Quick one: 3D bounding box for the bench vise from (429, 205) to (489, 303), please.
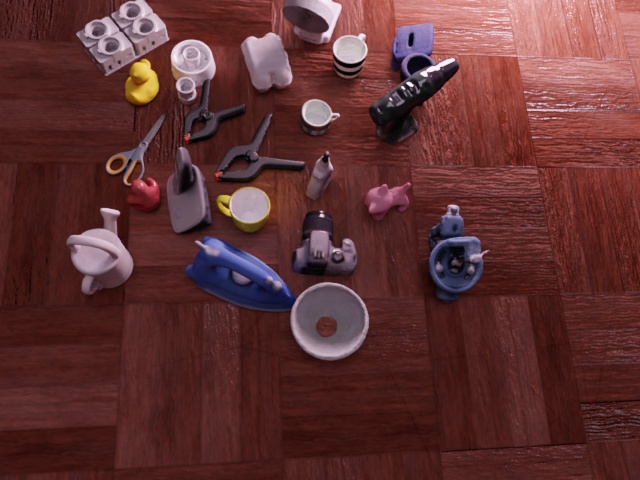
[{"bbox_3d":[0.289,0.016,1.247,0.121,0.219,0.207,-13,73,-11],"label":"bench vise"}]

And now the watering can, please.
[{"bbox_3d":[-0.451,0.021,1.167,0.101,0.194,0.173,-8,73,-9],"label":"watering can"}]

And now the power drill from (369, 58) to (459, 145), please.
[{"bbox_3d":[0.210,-0.321,1.355,0.230,0.208,0.075,-33,78,-16],"label":"power drill"}]

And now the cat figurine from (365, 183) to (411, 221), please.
[{"bbox_3d":[0.153,-0.097,1.322,0.128,0.117,0.067,-24,76,-14],"label":"cat figurine"}]

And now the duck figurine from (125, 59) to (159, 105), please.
[{"bbox_3d":[-0.428,-0.381,1.362,0.077,0.086,0.104,19,70,0],"label":"duck figurine"}]

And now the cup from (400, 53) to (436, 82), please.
[{"bbox_3d":[0.243,-0.397,1.445,0.092,0.095,0.118,-5,72,-8],"label":"cup"}]

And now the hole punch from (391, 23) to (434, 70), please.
[{"bbox_3d":[0.238,-0.502,1.482,0.101,0.091,0.109,8,71,-4],"label":"hole punch"}]

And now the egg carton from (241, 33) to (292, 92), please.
[{"bbox_3d":[-0.131,-0.443,1.428,0.107,0.069,0.150,-16,74,-12],"label":"egg carton"}]

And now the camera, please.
[{"bbox_3d":[0.012,0.005,1.279,0.143,0.101,0.137,4,71,-6],"label":"camera"}]

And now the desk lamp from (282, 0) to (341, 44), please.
[{"bbox_3d":[-0.012,-0.583,1.413,0.118,0.213,0.203,18,70,0],"label":"desk lamp"}]

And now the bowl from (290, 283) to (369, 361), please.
[{"bbox_3d":[0.017,0.180,1.235,0.167,0.074,0.167,2,71,-6],"label":"bowl"}]

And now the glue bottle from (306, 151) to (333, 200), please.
[{"bbox_3d":[0.004,-0.155,1.293,0.037,0.173,0.078,29,71,4],"label":"glue bottle"}]

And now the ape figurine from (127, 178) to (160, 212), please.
[{"bbox_3d":[-0.394,-0.106,1.271,0.078,0.092,0.076,-29,77,-15],"label":"ape figurine"}]

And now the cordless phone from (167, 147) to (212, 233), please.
[{"bbox_3d":[-0.290,-0.106,1.234,0.094,0.185,0.147,-12,73,-11],"label":"cordless phone"}]

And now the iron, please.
[{"bbox_3d":[-0.156,0.074,1.214,0.258,0.141,0.119,25,70,2],"label":"iron"}]
